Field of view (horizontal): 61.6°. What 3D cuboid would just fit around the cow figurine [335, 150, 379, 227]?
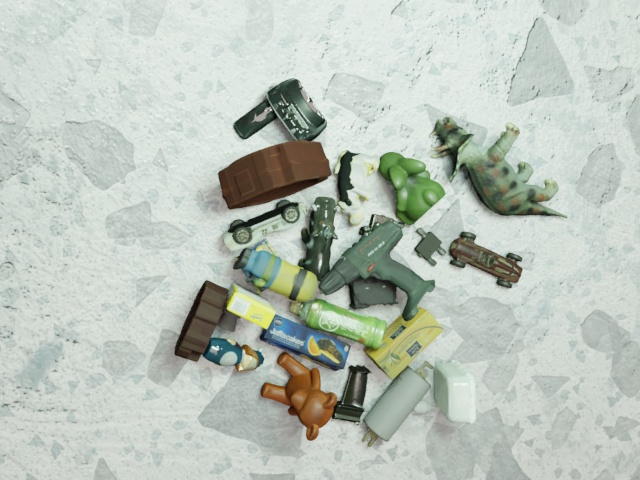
[{"bbox_3d":[0.073,-0.120,1.240,0.098,0.068,0.167,14,85,-5],"label":"cow figurine"}]

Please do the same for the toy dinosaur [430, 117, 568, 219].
[{"bbox_3d":[0.431,-0.139,1.288,0.192,0.131,0.404,-41,103,5],"label":"toy dinosaur"}]

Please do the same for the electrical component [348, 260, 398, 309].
[{"bbox_3d":[0.121,0.090,1.260,0.115,0.058,0.134,-6,93,-12],"label":"electrical component"}]

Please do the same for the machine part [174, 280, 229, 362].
[{"bbox_3d":[-0.251,0.171,1.137,0.056,0.179,0.179,26,87,-13],"label":"machine part"}]

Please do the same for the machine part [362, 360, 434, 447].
[{"bbox_3d":[0.182,0.384,1.269,0.079,0.079,0.243,41,85,-9],"label":"machine part"}]

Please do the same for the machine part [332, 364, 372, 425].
[{"bbox_3d":[0.077,0.363,1.270,0.084,0.039,0.138,17,90,-5],"label":"machine part"}]

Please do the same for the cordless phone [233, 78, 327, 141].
[{"bbox_3d":[-0.090,-0.262,1.210,0.184,0.089,0.146,-35,98,3],"label":"cordless phone"}]

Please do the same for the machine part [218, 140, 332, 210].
[{"bbox_3d":[-0.096,-0.137,1.124,0.201,0.201,0.087,-15,86,-54],"label":"machine part"}]

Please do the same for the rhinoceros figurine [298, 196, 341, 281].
[{"bbox_3d":[-0.002,-0.004,1.208,0.073,0.112,0.190,6,98,-9],"label":"rhinoceros figurine"}]

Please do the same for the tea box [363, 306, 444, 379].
[{"bbox_3d":[0.194,0.235,1.258,0.169,0.098,0.068,-41,99,-9],"label":"tea box"}]

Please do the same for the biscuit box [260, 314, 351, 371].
[{"bbox_3d":[-0.034,0.234,1.225,0.203,0.059,0.063,24,67,-11],"label":"biscuit box"}]

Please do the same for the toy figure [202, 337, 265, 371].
[{"bbox_3d":[-0.186,0.257,1.188,0.154,0.058,0.064,25,130,-33],"label":"toy figure"}]

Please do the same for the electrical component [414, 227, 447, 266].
[{"bbox_3d":[0.260,0.015,1.302,0.094,0.021,0.063,44,84,-9],"label":"electrical component"}]

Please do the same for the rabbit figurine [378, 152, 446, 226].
[{"bbox_3d":[0.193,-0.131,1.234,0.121,0.159,0.170,-43,83,3],"label":"rabbit figurine"}]

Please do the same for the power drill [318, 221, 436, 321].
[{"bbox_3d":[0.137,0.088,1.194,0.207,0.086,0.232,39,74,5],"label":"power drill"}]

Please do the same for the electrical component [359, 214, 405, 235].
[{"bbox_3d":[0.146,-0.020,1.268,0.102,0.045,0.078,20,89,-11],"label":"electrical component"}]

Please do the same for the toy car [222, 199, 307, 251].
[{"bbox_3d":[-0.122,-0.035,1.199,0.202,0.074,0.056,-24,113,-9],"label":"toy car"}]

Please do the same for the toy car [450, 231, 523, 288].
[{"bbox_3d":[0.412,0.051,1.318,0.202,0.053,0.089,24,84,-9],"label":"toy car"}]

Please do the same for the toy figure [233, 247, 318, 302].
[{"bbox_3d":[-0.092,0.076,1.146,0.180,0.089,0.082,29,89,-17],"label":"toy figure"}]

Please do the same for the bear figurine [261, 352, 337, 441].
[{"bbox_3d":[-0.045,0.338,1.165,0.132,0.196,0.120,29,89,-9],"label":"bear figurine"}]
